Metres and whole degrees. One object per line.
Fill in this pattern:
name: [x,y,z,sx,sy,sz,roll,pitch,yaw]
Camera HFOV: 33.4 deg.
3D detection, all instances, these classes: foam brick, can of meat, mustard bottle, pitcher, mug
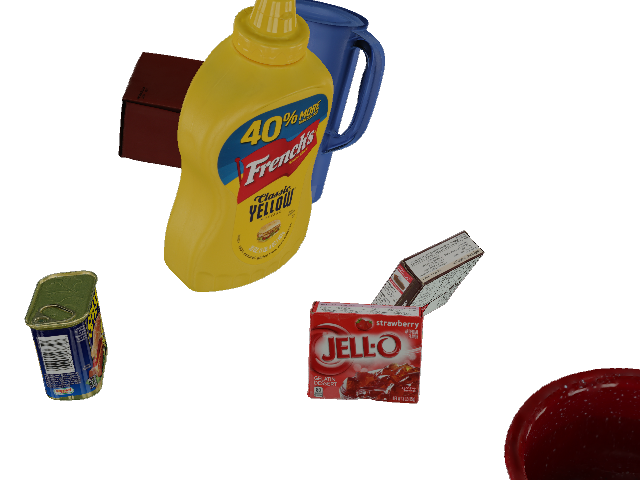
foam brick: [-0.120,-0.101,0.814,0.053,0.051,0.078,10,37,-1]
can of meat: [-0.233,0.089,0.994,0.057,0.084,0.102,-6,25,-2]
mustard bottle: [-0.038,-0.060,0.615,0.096,0.192,0.058,-23,53,-33]
pitcher: [-0.021,-0.165,1.302,0.144,0.243,0.149,5,23,-15]
mug: [0.121,0.107,0.376,0.117,0.081,0.093,5,37,8]

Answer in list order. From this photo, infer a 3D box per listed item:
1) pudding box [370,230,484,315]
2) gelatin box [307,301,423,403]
pudding box: [0.110,0.044,1.123,0.113,0.039,0.090,-25,-26,-44]
gelatin box: [0.035,0.088,0.842,0.089,0.073,0.030,3,15,4]
